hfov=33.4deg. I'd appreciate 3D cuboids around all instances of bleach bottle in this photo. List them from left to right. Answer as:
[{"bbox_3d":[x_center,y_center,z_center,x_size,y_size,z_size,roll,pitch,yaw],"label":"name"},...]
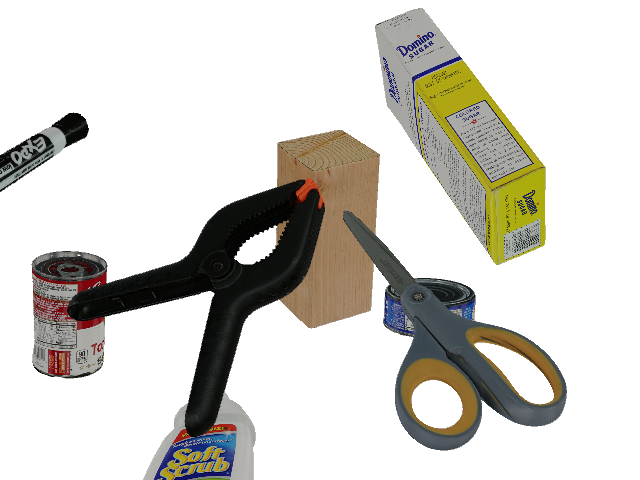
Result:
[{"bbox_3d":[-0.109,0.204,0.911,0.102,0.068,0.251,-2,23,0],"label":"bleach bottle"}]

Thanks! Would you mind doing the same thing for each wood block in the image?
[{"bbox_3d":[0.005,-0.013,1.260,0.090,0.206,0.090,-14,32,-27],"label":"wood block"}]

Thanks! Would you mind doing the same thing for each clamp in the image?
[{"bbox_3d":[-0.083,0.027,0.810,0.165,0.209,0.036,30,-20,30],"label":"clamp"}]

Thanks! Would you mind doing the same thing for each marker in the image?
[{"bbox_3d":[-0.180,-0.051,0.651,0.020,0.020,0.121,0,27,27],"label":"marker"}]

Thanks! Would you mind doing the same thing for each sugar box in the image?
[{"bbox_3d":[0.098,-0.076,0.757,0.048,0.176,0.093,-23,-35,-5],"label":"sugar box"}]

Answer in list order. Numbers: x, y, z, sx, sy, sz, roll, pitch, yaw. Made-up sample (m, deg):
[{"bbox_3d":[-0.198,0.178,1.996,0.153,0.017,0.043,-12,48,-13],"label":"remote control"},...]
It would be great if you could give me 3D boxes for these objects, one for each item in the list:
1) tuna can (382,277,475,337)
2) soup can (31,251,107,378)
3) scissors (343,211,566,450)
[{"bbox_3d":[0.101,0.062,0.994,0.086,0.034,0.086,1,15,0],"label":"tuna can"},{"bbox_3d":[-0.235,0.069,0.994,0.068,0.102,0.068,5,19,-2],"label":"soup can"},{"bbox_3d":[0.046,0.048,0.598,0.096,0.016,0.202,-31,46,-27],"label":"scissors"}]
